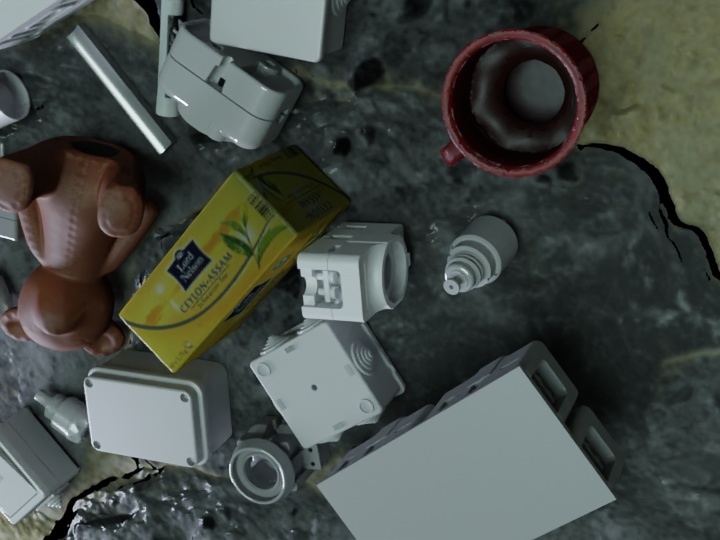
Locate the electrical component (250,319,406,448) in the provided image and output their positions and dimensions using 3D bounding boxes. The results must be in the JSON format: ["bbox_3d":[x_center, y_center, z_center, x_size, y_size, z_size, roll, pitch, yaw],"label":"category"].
[{"bbox_3d":[-0.027,0.084,0.852,0.100,0.048,0.099,-30,95,29],"label":"electrical component"}]

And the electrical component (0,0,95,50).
[{"bbox_3d":[-0.252,-0.219,0.826,0.113,0.078,0.057,-23,101,28],"label":"electrical component"}]

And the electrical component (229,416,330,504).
[{"bbox_3d":[-0.072,0.158,0.894,0.078,0.057,0.058,-2,107,24],"label":"electrical component"}]

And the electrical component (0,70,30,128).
[{"bbox_3d":[-0.323,-0.135,0.906,0.081,0.043,0.043,-16,101,27],"label":"electrical component"}]

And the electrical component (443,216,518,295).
[{"bbox_3d":[0.081,-0.007,0.760,0.040,0.078,0.040,18,128,24],"label":"electrical component"}]

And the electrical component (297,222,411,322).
[{"bbox_3d":[0.000,0.000,0.787,0.056,0.089,0.050,3,109,23],"label":"electrical component"}]

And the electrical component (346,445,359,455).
[{"bbox_3d":[0.014,0.174,0.863,0.057,0.058,0.078,16,114,15],"label":"electrical component"}]

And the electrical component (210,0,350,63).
[{"bbox_3d":[-0.055,-0.201,0.763,0.100,0.048,0.099,14,113,18],"label":"electrical component"}]

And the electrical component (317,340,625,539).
[{"bbox_3d":[0.077,0.141,0.753,0.186,0.060,0.105,-35,92,29],"label":"electrical component"}]

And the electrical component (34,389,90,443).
[{"bbox_3d":[-0.271,0.130,0.983,0.061,0.035,0.035,32,118,13],"label":"electrical component"}]

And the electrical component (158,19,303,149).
[{"bbox_3d":[-0.099,-0.136,0.802,0.095,0.054,0.059,36,118,8],"label":"electrical component"}]

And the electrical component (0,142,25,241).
[{"bbox_3d":[-0.313,-0.075,0.921,0.083,0.047,0.075,14,113,19],"label":"electrical component"}]

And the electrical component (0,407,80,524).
[{"bbox_3d":[-0.317,0.190,1.009,0.062,0.061,0.096,-41,89,29],"label":"electrical component"}]

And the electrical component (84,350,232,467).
[{"bbox_3d":[-0.174,0.118,0.924,0.113,0.057,0.078,5,110,22],"label":"electrical component"}]

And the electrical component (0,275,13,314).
[{"bbox_3d":[-0.339,0.012,0.971,0.035,0.035,0.061,-17,99,27],"label":"electrical component"}]
